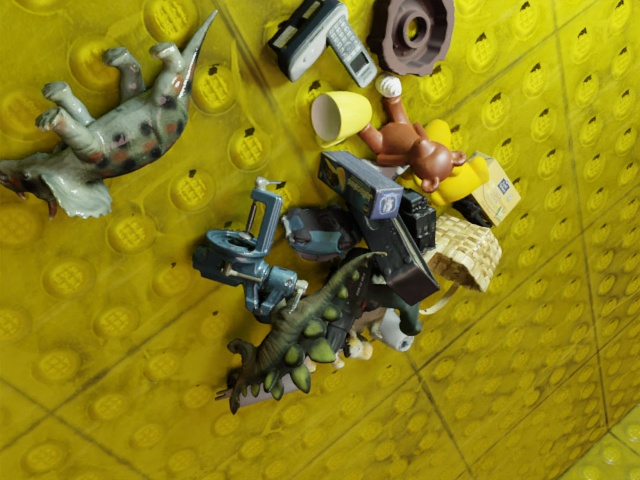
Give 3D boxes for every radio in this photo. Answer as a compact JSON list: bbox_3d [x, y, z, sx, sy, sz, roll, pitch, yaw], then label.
[{"bbox_3d":[0.139,0.005,1.050,0.073,0.230,0.131,-34,144,13],"label":"radio"}]

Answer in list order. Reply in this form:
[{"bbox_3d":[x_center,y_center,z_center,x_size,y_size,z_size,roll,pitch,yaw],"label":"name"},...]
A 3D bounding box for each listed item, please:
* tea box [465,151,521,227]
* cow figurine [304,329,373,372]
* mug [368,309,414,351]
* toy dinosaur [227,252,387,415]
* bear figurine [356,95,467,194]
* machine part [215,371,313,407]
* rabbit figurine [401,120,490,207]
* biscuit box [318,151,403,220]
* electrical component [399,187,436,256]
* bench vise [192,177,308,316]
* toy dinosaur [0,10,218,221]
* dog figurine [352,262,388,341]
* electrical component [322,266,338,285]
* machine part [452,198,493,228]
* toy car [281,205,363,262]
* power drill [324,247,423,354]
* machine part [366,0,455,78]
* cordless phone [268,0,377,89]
[{"bbox_3d":[0.401,-0.120,1.289,0.098,0.068,0.169,-51,129,2],"label":"tea box"},{"bbox_3d":[0.028,0.231,1.176,0.167,0.068,0.098,-10,137,9],"label":"cow figurine"},{"bbox_3d":[0.186,0.215,1.317,0.080,0.107,0.109,24,103,-40],"label":"mug"},{"bbox_3d":[-0.047,0.176,1.040,0.105,0.199,0.471,22,108,-40],"label":"toy dinosaur"},{"bbox_3d":[0.172,-0.181,1.029,0.120,0.196,0.131,-41,129,-2],"label":"bear figurine"},{"bbox_3d":[-0.117,0.316,1.203,0.243,0.079,0.079,-8,120,-27],"label":"machine part"},{"bbox_3d":[0.256,-0.170,1.162,0.162,0.122,0.173,-28,114,-5],"label":"rabbit figurine"},{"bbox_3d":[0.071,-0.106,1.002,0.063,0.203,0.059,-5,119,-29],"label":"biscuit box"},{"bbox_3d":[0.197,-0.046,1.172,0.058,0.115,0.134,-27,127,-23],"label":"electrical component"},{"bbox_3d":[-0.113,0.010,0.972,0.129,0.224,0.240,-29,137,-70],"label":"bench vise"},{"bbox_3d":[-0.285,-0.171,0.808,0.405,0.131,0.192,-34,141,-17],"label":"toy dinosaur"},{"bbox_3d":[0.103,0.130,1.240,0.121,0.172,0.190,44,56,-28],"label":"dog figurine"},{"bbox_3d":[0.050,0.094,1.174,0.078,0.102,0.045,-15,129,-14],"label":"electrical component"},{"bbox_3d":[0.365,-0.061,1.291,0.138,0.084,0.039,39,83,-40],"label":"machine part"},{"bbox_3d":[-0.002,-0.003,1.084,0.162,0.109,0.102,-3,135,-21],"label":"toy car"},{"bbox_3d":[0.109,0.142,1.109,0.207,0.086,0.232,16,73,-17],"label":"power drill"},{"bbox_3d":[0.171,-0.392,1.002,0.179,0.056,0.179,-15,122,-26],"label":"machine part"},{"bbox_3d":[0.014,-0.310,0.935,0.146,0.089,0.184,-49,134,0],"label":"cordless phone"}]
